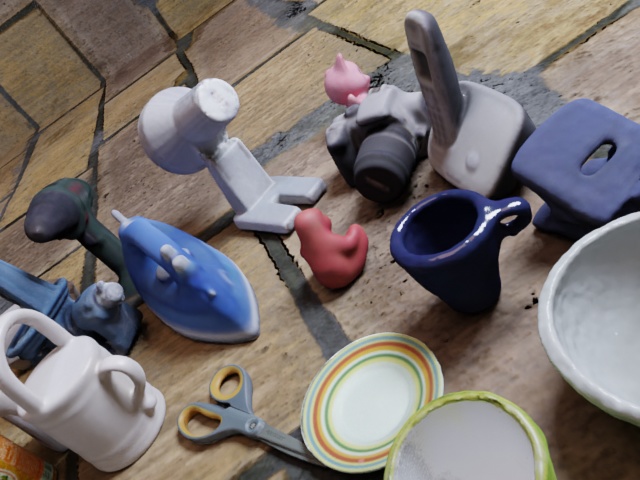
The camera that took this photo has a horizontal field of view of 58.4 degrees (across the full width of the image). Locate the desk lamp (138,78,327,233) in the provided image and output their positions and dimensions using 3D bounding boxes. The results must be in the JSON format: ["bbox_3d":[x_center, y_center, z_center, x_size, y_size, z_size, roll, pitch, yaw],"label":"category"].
[{"bbox_3d":[-0.129,-0.122,0.789,0.202,0.214,0.118,7,52,46],"label":"desk lamp"}]

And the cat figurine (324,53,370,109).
[{"bbox_3d":[0.046,-0.208,0.823,0.067,0.118,0.127,-27,34,14],"label":"cat figurine"}]

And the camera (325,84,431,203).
[{"bbox_3d":[0.067,-0.115,0.705,0.142,0.101,0.137,-12,40,33],"label":"camera"}]

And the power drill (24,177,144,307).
[{"bbox_3d":[-0.323,0.002,0.817,0.075,0.209,0.229,-37,33,-1],"label":"power drill"}]

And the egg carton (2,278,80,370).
[{"bbox_3d":[-0.440,0.130,0.893,0.150,0.070,0.107,-41,33,-7],"label":"egg carton"}]

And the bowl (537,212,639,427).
[{"bbox_3d":[0.232,0.057,0.363,0.167,0.075,0.167,-24,35,18],"label":"bowl"}]

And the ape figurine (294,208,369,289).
[{"bbox_3d":[0.006,0.002,0.622,0.077,0.092,0.076,-7,43,37],"label":"ape figurine"}]

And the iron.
[{"bbox_3d":[-0.175,0.033,0.704,0.119,0.142,0.257,-48,35,-17],"label":"iron"}]

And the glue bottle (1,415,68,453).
[{"bbox_3d":[-0.361,0.184,0.658,0.077,0.174,0.037,0,48,42],"label":"glue bottle"}]

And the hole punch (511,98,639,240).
[{"bbox_3d":[0.237,-0.060,0.489,0.109,0.091,0.100,-44,34,-11],"label":"hole punch"}]

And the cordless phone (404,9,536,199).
[{"bbox_3d":[0.144,-0.142,0.589,0.094,0.185,0.147,-37,33,-1],"label":"cordless phone"}]

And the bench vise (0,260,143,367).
[{"bbox_3d":[-0.353,0.073,0.746,0.207,0.220,0.121,-30,34,10],"label":"bench vise"}]

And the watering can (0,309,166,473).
[{"bbox_3d":[-0.266,0.153,0.590,0.173,0.195,0.100,-35,33,2],"label":"watering can"}]

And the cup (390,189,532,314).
[{"bbox_3d":[0.131,0.013,0.491,0.117,0.095,0.091,-21,36,22],"label":"cup"}]
